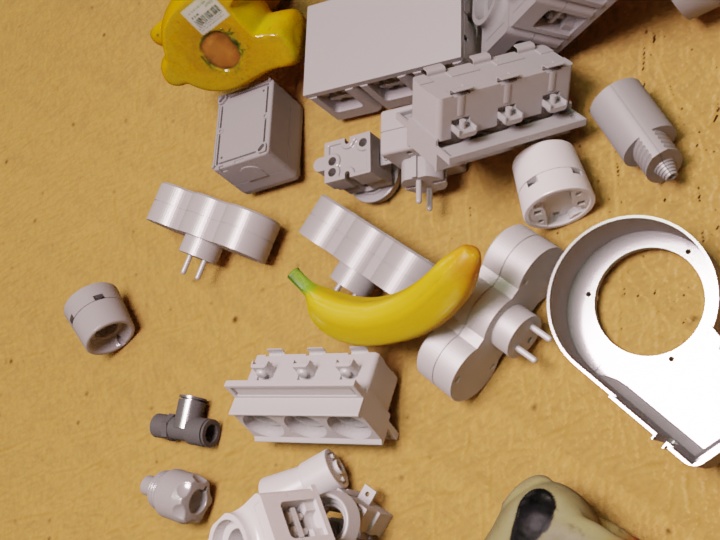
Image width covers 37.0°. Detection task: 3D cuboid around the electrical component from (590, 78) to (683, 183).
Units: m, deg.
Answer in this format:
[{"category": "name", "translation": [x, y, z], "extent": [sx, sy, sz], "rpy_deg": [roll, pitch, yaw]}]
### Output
[{"category": "electrical component", "translation": [0.209, -0.098, 0.792], "extent": [0.043, 0.043, 0.081], "rpy_deg": [-36, 59, 17]}]

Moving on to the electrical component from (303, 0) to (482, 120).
[{"category": "electrical component", "translation": [0.032, -0.191, 0.921], "extent": [0.150, 0.062, 0.089], "rpy_deg": [-8, 70, 29]}]

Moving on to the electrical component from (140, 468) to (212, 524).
[{"category": "electrical component", "translation": [-0.161, 0.192, 0.924], "extent": [0.062, 0.043, 0.043], "rpy_deg": [8, 78, 35]}]

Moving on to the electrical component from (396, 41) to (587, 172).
[{"category": "electrical component", "translation": [0.099, -0.126, 0.813], "extent": [0.121, 0.063, 0.078], "rpy_deg": [-18, 40, -21]}]

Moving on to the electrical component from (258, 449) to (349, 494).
[{"category": "electrical component", "translation": [-0.042, 0.171, 0.859], "extent": [0.065, 0.044, 0.044], "rpy_deg": [-31, 60, 14]}]

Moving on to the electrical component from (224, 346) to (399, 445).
[{"category": "electrical component", "translation": [-0.035, 0.101, 0.863], "extent": [0.121, 0.078, 0.063], "rpy_deg": [-4, 50, 31]}]

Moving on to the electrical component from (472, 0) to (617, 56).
[{"category": "electrical component", "translation": [0.144, -0.228, 0.814], "extent": [0.150, 0.062, 0.089], "rpy_deg": [142, 135, -66]}]

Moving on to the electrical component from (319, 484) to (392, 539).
[{"category": "electrical component", "translation": [-0.012, 0.194, 0.823], "extent": [0.048, 0.055, 0.066], "rpy_deg": [30, 91, 35]}]

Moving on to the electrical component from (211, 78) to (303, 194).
[{"category": "electrical component", "translation": [-0.090, -0.124, 0.980], "extent": [0.062, 0.061, 0.096], "rpy_deg": [-14, 59, 28]}]

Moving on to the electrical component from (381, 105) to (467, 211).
[{"category": "electrical component", "translation": [0.052, -0.086, 0.871], "extent": [0.047, 0.066, 0.076], "rpy_deg": [-9, 69, 29]}]

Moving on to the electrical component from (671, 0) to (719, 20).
[{"category": "electrical component", "translation": [0.243, -0.236, 0.787], "extent": [0.064, 0.099, 0.099], "rpy_deg": [-29, 61, 28]}]

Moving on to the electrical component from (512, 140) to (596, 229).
[{"category": "electrical component", "translation": [0.145, -0.066, 0.815], "extent": [0.055, 0.055, 0.047], "rpy_deg": [-25, 59, 23]}]

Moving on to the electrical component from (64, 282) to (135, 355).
[{"category": "electrical component", "translation": [-0.246, 0.047, 1.019], "extent": [0.055, 0.055, 0.047], "rpy_deg": [-43, 60, 13]}]

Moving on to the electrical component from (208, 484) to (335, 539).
[{"category": "electrical component", "translation": [-0.088, 0.254, 0.806], "extent": [0.186, 0.060, 0.105], "rpy_deg": [-48, 52, 37]}]

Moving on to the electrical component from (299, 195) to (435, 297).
[{"category": "electrical component", "translation": [0.000, 0.000, 0.883], "extent": [0.138, 0.052, 0.073], "rpy_deg": [34, 93, 35]}]

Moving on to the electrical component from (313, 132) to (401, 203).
[{"category": "electrical component", "translation": [0.004, -0.085, 0.907], "extent": [0.066, 0.055, 0.048], "rpy_deg": [-12, 68, 29]}]

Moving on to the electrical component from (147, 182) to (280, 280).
[{"category": "electrical component", "translation": [-0.141, -0.028, 0.980], "extent": [0.138, 0.052, 0.073], "rpy_deg": [19, 84, 35]}]

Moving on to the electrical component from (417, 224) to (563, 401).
[{"category": "electrical component", "translation": [0.109, 0.041, 0.801], "extent": [0.074, 0.052, 0.138], "rpy_deg": [37, 95, 35]}]
